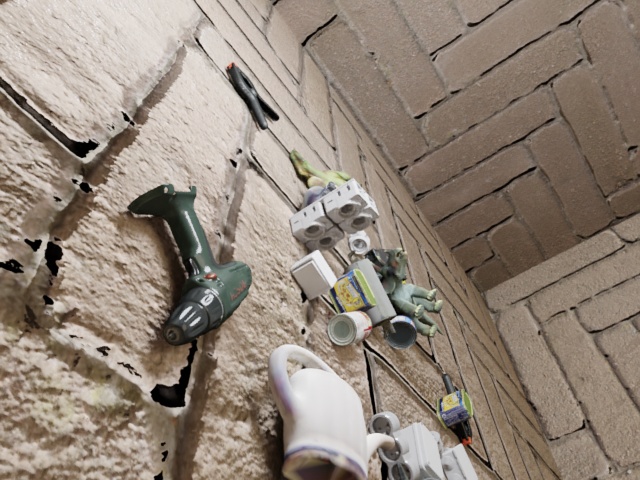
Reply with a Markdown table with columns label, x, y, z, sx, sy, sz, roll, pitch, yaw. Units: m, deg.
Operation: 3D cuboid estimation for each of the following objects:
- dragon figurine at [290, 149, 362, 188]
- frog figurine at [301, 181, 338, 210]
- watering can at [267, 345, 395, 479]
| label | x | y | z | sx | sy | sz | roll | pitch | yaw |
| --- | --- | --- | --- | --- | --- | --- | --- | --- | --- |
| dragon figurine | 0.009 | -0.197 | 1.560 | 0.240 | 0.121 | 0.418 | 42 | 13 | -23 |
| frog figurine | 0.004 | -0.069 | 1.363 | 0.138 | 0.124 | 0.157 | 52 | -19 | 3 |
| watering can | 0.034 | 0.305 | 0.784 | 0.343 | 0.103 | 0.229 | 48 | 22 | -27 |
